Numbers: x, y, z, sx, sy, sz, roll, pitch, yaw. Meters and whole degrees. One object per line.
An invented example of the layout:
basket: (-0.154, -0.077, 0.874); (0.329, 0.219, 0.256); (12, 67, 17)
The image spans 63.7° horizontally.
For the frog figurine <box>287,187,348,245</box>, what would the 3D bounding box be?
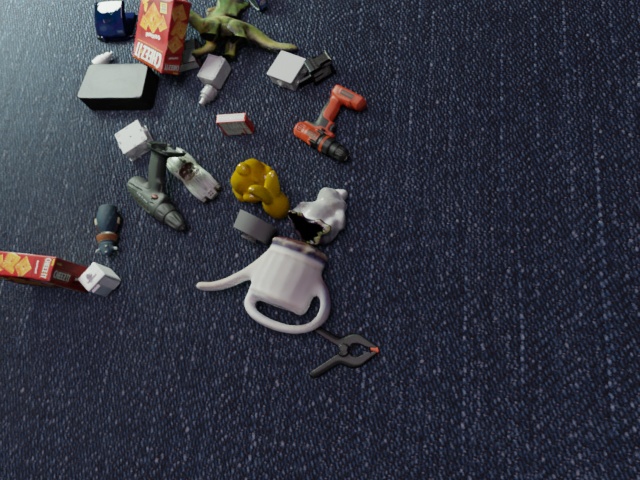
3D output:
frog figurine: (0.004, -0.066, 1.313); (0.137, 0.120, 0.163); (7, 36, 27)

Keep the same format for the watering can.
watering can: (-0.123, 0.092, 1.266); (0.349, 0.102, 0.227); (19, 75, 18)

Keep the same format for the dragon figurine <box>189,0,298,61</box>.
dragon figurine: (-0.270, -0.672, 1.587); (0.410, 0.120, 0.248); (3, 63, -5)
